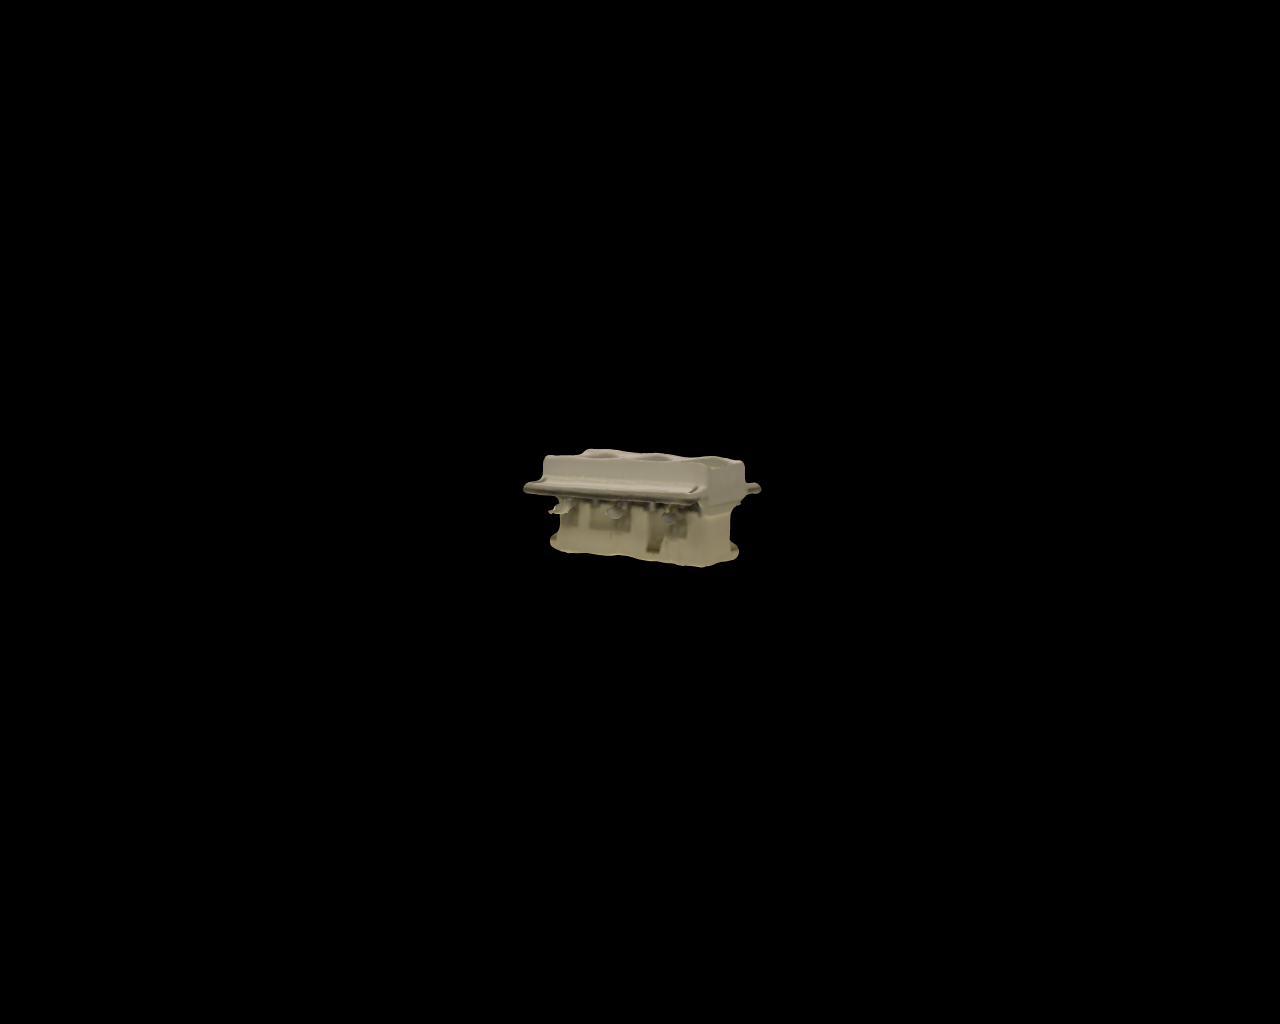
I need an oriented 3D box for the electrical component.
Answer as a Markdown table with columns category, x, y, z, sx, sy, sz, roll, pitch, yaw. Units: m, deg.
| category | x | y | z | sx | sy | sz | roll | pitch | yaw |
| --- | --- | --- | --- | --- | --- | --- | --- | --- | --- |
| electrical component | 0.001 | -0.003 | 0.650 | 0.121 | 0.063 | 0.079 | 6 | 10 | 36 |
